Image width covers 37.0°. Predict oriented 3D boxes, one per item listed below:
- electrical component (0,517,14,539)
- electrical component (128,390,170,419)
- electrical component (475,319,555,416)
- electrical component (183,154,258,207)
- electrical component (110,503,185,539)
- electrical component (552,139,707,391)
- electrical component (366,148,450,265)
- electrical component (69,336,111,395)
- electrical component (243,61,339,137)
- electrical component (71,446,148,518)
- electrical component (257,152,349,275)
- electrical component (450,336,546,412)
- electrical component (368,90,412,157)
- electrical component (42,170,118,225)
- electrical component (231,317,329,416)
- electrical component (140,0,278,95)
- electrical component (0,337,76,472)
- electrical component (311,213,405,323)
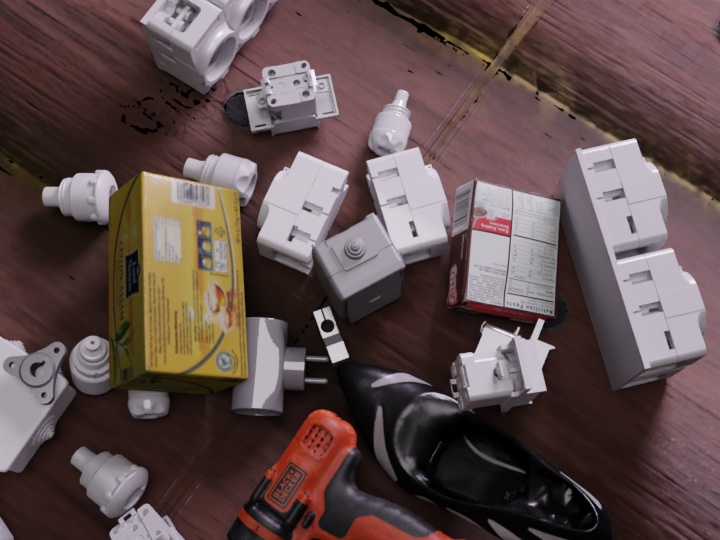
[{"bbox_3d":[-0.331,0.223,0.854,0.089,0.061,0.150,-37,78,-7],"label":"electrical component"},{"bbox_3d":[-0.179,0.093,0.908,0.035,0.035,0.061,-6,72,-2],"label":"electrical component"},{"bbox_3d":[0.125,0.078,0.910,0.064,0.042,0.081,23,75,8],"label":"electrical component"},{"bbox_3d":[-0.125,-0.083,0.953,0.062,0.043,0.043,16,75,5],"label":"electrical component"},{"bbox_3d":[-0.162,0.223,0.849,0.042,0.063,0.081,-38,36,-10],"label":"electrical component"},{"bbox_3d":[0.225,-0.003,0.901,0.060,0.105,0.186,-13,75,-4],"label":"electrical component"},{"bbox_3d":[0.045,-0.055,0.943,0.056,0.050,0.089,-15,75,-4],"label":"electrical component"},{"bbox_3d":[-0.221,0.075,0.893,0.040,0.078,0.040,5,63,-9],"label":"electrical component"},{"bbox_3d":[-0.062,-0.155,0.964,0.081,0.063,0.042,-12,74,-4],"label":"electrical component"},{"bbox_3d":[-0.209,0.169,0.882,0.062,0.048,0.048,33,76,16],"label":"electrical component"},{"bbox_3d":[-0.053,-0.051,0.941,0.056,0.050,0.089,23,75,5],"label":"electrical component"},{"bbox_3d":[0.106,0.084,0.842,0.064,0.081,0.042,-8,71,-10],"label":"electrical component"},{"bbox_3d":[0.031,-0.134,0.974,0.035,0.035,0.061,16,72,4],"label":"electrical component"},{"bbox_3d":[-0.247,-0.064,0.948,0.062,0.048,0.048,1,74,7],"label":"electrical component"},{"bbox_3d":[-0.066,0.083,0.907,0.079,0.043,0.077,3,74,0],"label":"electrical component"},{"bbox_3d":[-0.122,-0.244,0.975,0.062,0.089,0.150,32,76,8],"label":"electrical component"},{"bbox_3d":[-0.298,0.110,0.894,0.100,0.048,0.099,31,76,8],"label":"electrical component"},{"bbox_3d":[0.000,0.000,0.903,0.062,0.096,0.061,-28,78,-8],"label":"electrical component"}]
